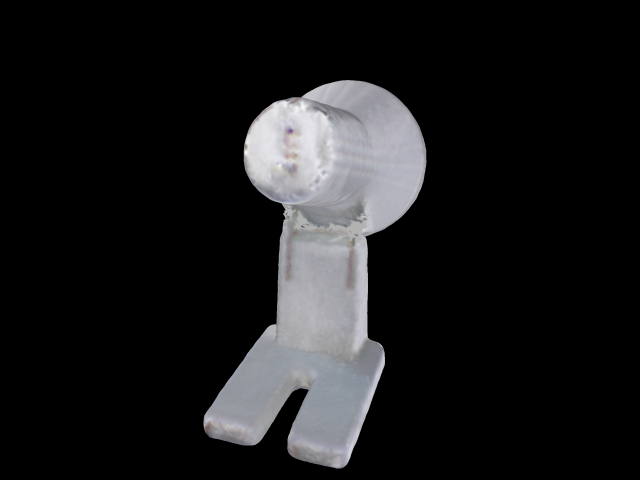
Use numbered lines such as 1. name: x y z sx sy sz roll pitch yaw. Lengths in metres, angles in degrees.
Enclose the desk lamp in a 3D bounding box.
1. desk lamp: 0.004 0.001 0.400 0.117 0.214 0.203 6 23 15
